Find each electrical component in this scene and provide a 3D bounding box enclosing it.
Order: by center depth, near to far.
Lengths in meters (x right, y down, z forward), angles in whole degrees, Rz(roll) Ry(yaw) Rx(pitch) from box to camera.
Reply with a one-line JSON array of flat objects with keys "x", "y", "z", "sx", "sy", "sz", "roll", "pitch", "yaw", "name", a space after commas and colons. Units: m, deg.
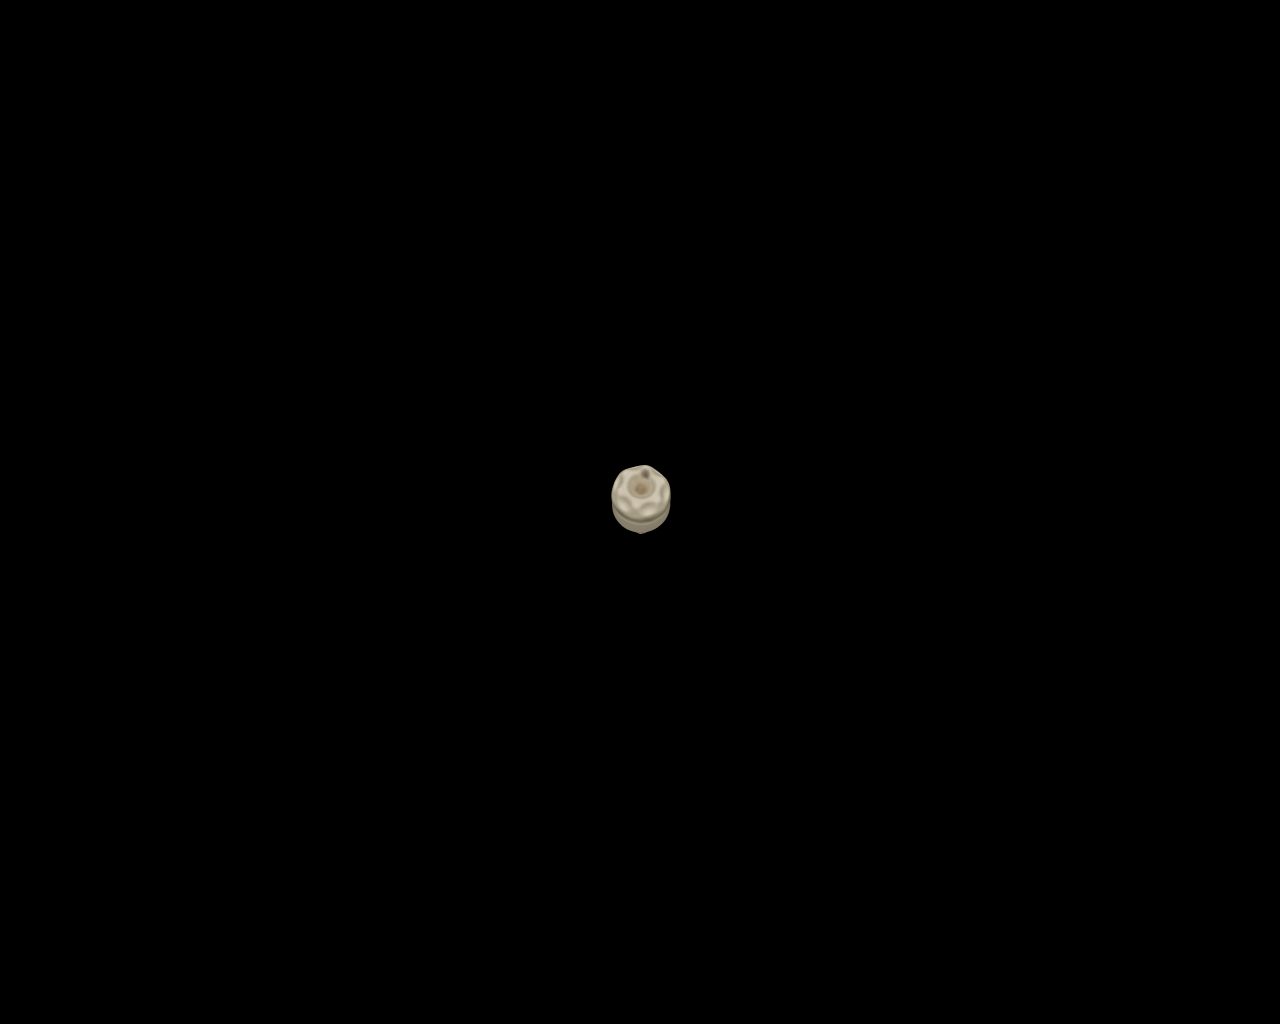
[{"x": 0.001, "y": -0.003, "z": 0.650, "sx": 0.035, "sy": 0.035, "sz": 0.061, "roll": 0, "pitch": -25, "yaw": 0, "name": "electrical component"}]
